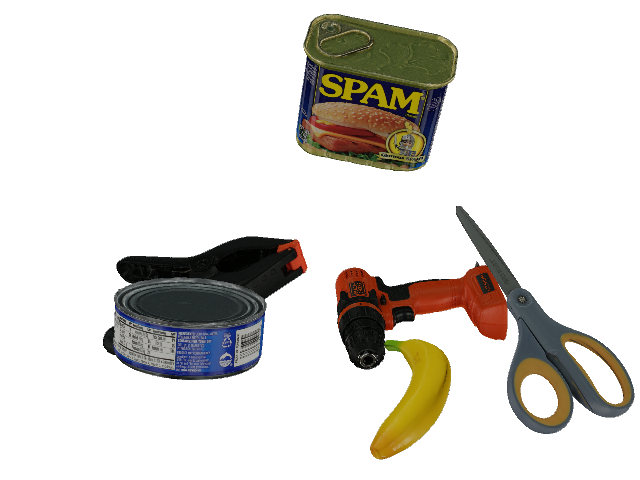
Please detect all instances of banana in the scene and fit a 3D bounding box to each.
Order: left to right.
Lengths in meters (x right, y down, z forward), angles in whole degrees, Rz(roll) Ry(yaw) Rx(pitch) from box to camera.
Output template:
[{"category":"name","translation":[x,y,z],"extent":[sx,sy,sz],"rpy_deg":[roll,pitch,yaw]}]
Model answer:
[{"category":"banana","translation":[0.090,0.143,1.010],"extent":[0.070,0.037,0.197],"rpy_deg":[-23,17,17]}]

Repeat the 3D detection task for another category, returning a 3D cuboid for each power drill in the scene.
[{"category":"power drill","translation":[0.111,0.082,1.203],"extent":[0.187,0.057,0.184],"rpy_deg":[-3,27,-3]}]

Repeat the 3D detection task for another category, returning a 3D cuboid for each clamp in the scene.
[{"category":"clamp","translation":[-0.098,0.040,0.862],"extent":[0.172,0.039,0.120],"rpy_deg":[-13,38,14]}]

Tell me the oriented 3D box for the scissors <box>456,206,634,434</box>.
[{"category":"scissors","translation":[0.139,0.061,0.781],"extent":[0.096,0.202,0.016],"rpy_deg":[-34,-27,-23]}]

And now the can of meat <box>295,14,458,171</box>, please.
[{"category":"can of meat","translation":[0.035,-0.099,0.735],"extent":[0.102,0.057,0.084],"rpy_deg":[12,-44,2]}]

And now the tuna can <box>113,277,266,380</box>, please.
[{"category":"tuna can","translation":[-0.074,0.049,0.606],"extent":[0.086,0.034,0.086],"rpy_deg":[5,14,-1]}]
